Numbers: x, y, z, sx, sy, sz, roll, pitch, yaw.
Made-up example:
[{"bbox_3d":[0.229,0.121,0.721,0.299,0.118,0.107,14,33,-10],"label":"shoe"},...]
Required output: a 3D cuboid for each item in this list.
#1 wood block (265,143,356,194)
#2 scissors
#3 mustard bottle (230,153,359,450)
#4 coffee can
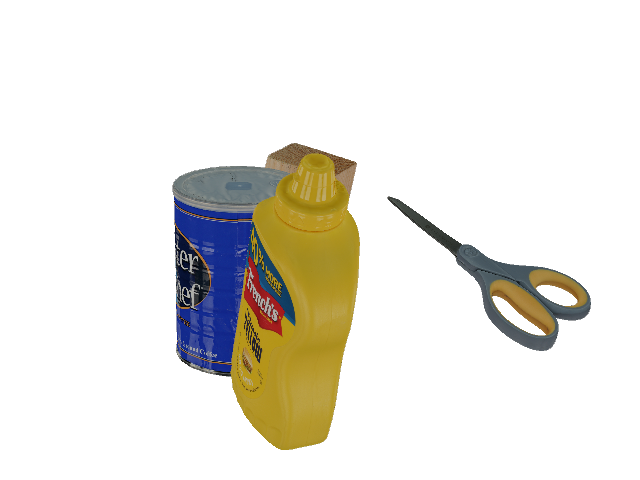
[{"bbox_3d":[-0.030,-0.006,1.334,0.090,0.206,0.090,19,22,15],"label":"wood block"},{"bbox_3d":[0.142,0.015,0.872,0.096,0.016,0.202,-11,42,-23],"label":"scissors"},{"bbox_3d":[-0.014,0.030,0.636,0.058,0.192,0.096,-7,42,-20],"label":"mustard bottle"},{"bbox_3d":[-0.064,0.022,0.842,0.103,0.140,0.103,2,20,-1],"label":"coffee can"}]
